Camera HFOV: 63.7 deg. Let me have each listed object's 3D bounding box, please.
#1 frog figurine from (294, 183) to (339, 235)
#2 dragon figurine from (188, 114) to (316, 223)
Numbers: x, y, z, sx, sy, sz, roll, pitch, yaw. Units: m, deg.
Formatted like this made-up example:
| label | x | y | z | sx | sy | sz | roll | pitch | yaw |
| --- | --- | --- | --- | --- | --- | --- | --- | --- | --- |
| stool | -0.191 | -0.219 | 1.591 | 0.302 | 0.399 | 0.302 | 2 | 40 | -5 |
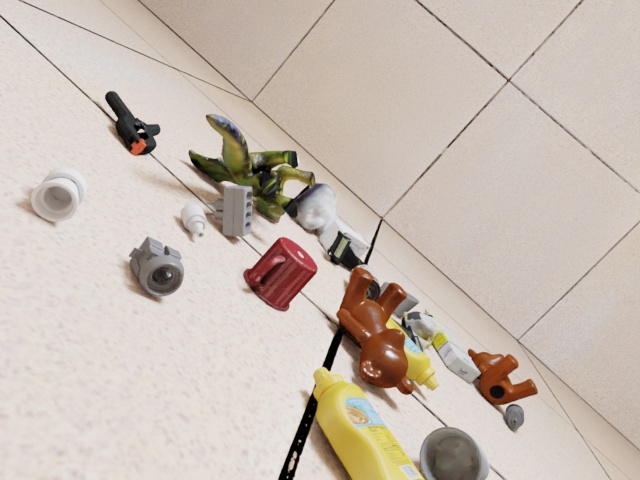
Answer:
| label | x | y | z | sx | sy | sz | roll | pitch | yaw |
| --- | --- | --- | --- | --- | --- | --- | --- | --- | --- |
| frog figurine | 0.004 | -0.069 | 1.366 | 0.158 | 0.121 | 0.140 | 49 | 43 | -9 |
| dragon figurine | -0.162 | -0.134 | 1.011 | 0.243 | 0.124 | 0.404 | 7 | -21 | 33 |
